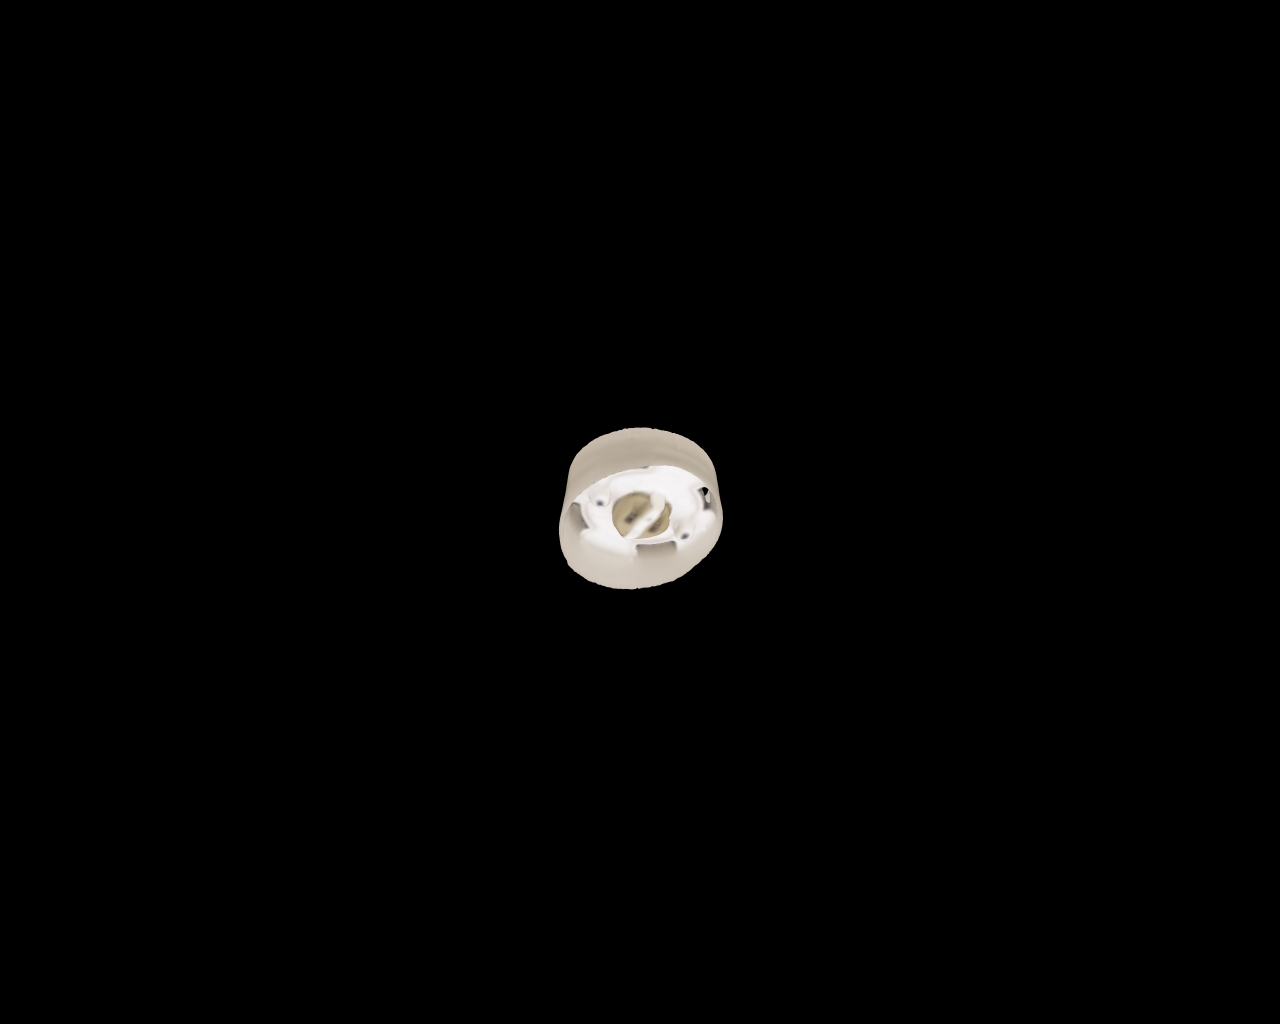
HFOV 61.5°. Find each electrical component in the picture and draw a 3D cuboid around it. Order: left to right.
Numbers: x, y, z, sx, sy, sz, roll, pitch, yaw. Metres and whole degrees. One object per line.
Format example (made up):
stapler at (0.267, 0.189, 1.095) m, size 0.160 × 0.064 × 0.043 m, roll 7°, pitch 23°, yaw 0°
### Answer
electrical component at (0.001, -0.003, 0.650) m, size 0.099 × 0.064 × 0.099 m, roll 0°, pitch -38°, yaw 0°
